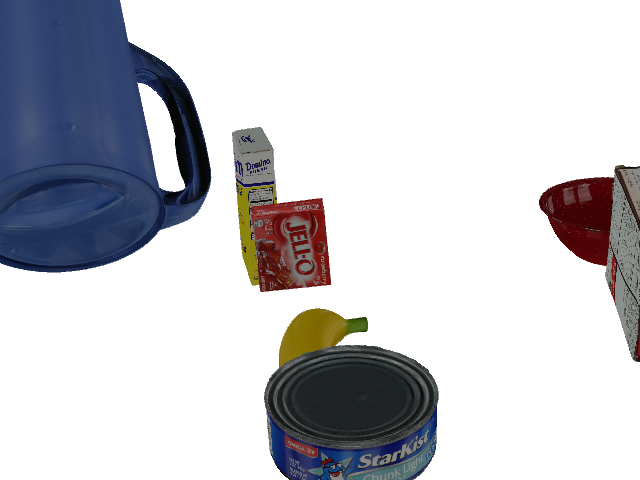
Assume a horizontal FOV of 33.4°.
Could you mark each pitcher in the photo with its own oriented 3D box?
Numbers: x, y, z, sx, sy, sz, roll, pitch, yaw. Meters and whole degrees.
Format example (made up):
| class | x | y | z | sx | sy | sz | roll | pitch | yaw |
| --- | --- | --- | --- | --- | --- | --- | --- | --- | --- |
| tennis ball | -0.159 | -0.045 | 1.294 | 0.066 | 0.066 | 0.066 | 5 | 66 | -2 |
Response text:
| class | x | y | z | sx | sy | sz | roll | pitch | yaw |
| --- | --- | --- | --- | --- | --- | --- | --- | --- | --- |
| pitcher | -0.182 | -0.108 | 0.776 | 0.145 | 0.243 | 0.149 | -22 | -31 | 17 |

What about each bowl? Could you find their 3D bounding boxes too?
| class | x | y | z | sx | sy | sz | roll | pitch | yaw |
| --- | --- | --- | --- | --- | --- | --- | --- | --- | --- |
| bowl | 0.309 | -0.015 | 1.111 | 0.162 | 0.055 | 0.162 | -3 | 23 | 1 |

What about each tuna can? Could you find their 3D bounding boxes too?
| class | x | y | z | sx | sy | sz | roll | pitch | yaw |
| --- | --- | --- | --- | --- | --- | --- | --- | --- | --- |
| tuna can | 0.015 | 0.088 | 0.530 | 0.086 | 0.034 | 0.086 | -2 | 26 | 1 |

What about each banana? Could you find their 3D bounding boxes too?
| class | x | y | z | sx | sy | sz | roll | pitch | yaw |
| --- | --- | --- | --- | --- | --- | --- | --- | --- | --- |
| banana | 0.004 | 0.092 | 0.767 | 0.069 | 0.037 | 0.198 | 1 | 23 | 0 |

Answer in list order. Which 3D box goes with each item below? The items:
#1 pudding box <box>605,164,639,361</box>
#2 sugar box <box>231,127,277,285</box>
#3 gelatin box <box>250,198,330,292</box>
| class | x | y | z | sx | sy | sz | roll | pitch | yaw |
| --- | --- | --- | --- | --- | --- | --- | --- | --- | --- |
| pudding box | 0.215 | 0.012 | 0.695 | 0.039 | 0.090 | 0.113 | -1 | 28 | 4 |
| sugar box | -0.080 | -0.043 | 1.327 | 0.048 | 0.176 | 0.093 | -10 | 24 | -9 |
| gelatin box | -0.029 | 0.005 | 1.070 | 0.073 | 0.089 | 0.030 | -6 | 28 | -2 |
